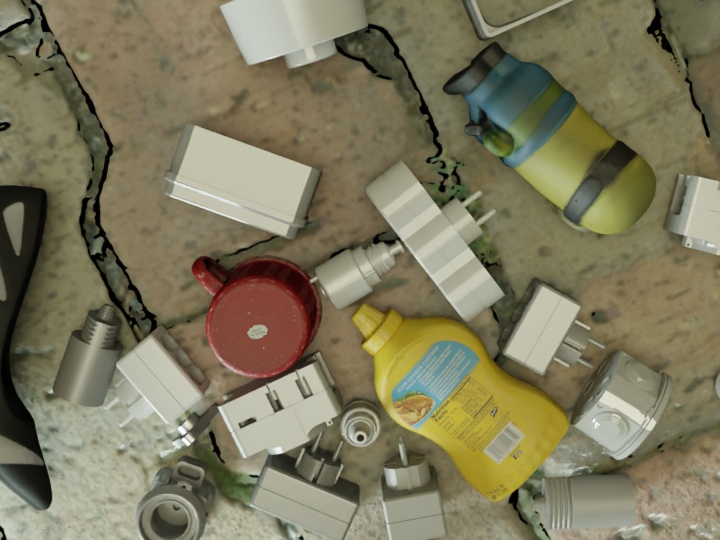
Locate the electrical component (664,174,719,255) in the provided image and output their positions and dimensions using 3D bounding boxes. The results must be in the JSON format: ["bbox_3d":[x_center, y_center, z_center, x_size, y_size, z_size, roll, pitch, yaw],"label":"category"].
[{"bbox_3d":[0.297,-0.039,0.863,0.089,0.050,0.055,13,97,-1],"label":"electrical component"}]

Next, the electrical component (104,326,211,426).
[{"bbox_3d":[-0.175,0.097,0.884,0.077,0.047,0.065,-39,95,5],"label":"electrical component"}]

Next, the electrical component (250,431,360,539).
[{"bbox_3d":[-0.038,0.171,0.893,0.083,0.047,0.075,23,97,-3],"label":"electrical component"}]

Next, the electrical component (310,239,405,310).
[{"bbox_3d":[0.000,0.000,0.874,0.078,0.040,0.040,-31,96,4],"label":"electrical component"}]

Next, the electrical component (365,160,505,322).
[{"bbox_3d":[0.074,-0.033,0.864,0.074,0.052,0.138,-38,96,4],"label":"electrical component"}]

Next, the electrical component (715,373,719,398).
[{"bbox_3d":[0.321,0.100,0.873,0.044,0.065,0.044,-4,101,-18],"label":"electrical component"}]

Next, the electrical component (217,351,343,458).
[{"bbox_3d":[-0.062,0.113,0.884,0.089,0.050,0.055,-25,96,3],"label":"electrical component"}]

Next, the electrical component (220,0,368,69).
[{"bbox_3d":[-0.046,-0.188,0.819,0.108,0.108,0.060,-18,103,2],"label":"electrical component"}]

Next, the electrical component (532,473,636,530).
[{"bbox_3d":[0.184,0.194,0.897,0.081,0.043,0.043,-3,97,1],"label":"electrical component"}]

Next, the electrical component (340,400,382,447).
[{"bbox_3d":[0.001,0.129,0.880,0.035,0.061,0.035,0,98,1],"label":"electrical component"}]

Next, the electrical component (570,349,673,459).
[{"bbox_3d":[0.211,0.108,0.869,0.051,0.080,0.080,33,96,1],"label":"electrical component"}]

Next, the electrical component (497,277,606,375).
[{"bbox_3d":[0.162,0.054,0.877,0.077,0.047,0.065,28,96,-2],"label":"electrical component"}]

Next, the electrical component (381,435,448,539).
[{"bbox_3d":[0.040,0.175,0.884,0.047,0.065,0.076,-11,97,2],"label":"electrical component"}]

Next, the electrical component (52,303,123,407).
[{"bbox_3d":[-0.219,0.066,0.882,0.043,0.043,0.081,21,97,-2],"label":"electrical component"}]

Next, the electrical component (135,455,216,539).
[{"bbox_3d":[-0.154,0.200,0.892,0.058,0.057,0.078,21,97,-2],"label":"electrical component"}]

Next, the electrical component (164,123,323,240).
[{"bbox_3d":[-0.091,-0.069,0.847,0.113,0.078,0.057,20,94,-2],"label":"electrical component"}]
